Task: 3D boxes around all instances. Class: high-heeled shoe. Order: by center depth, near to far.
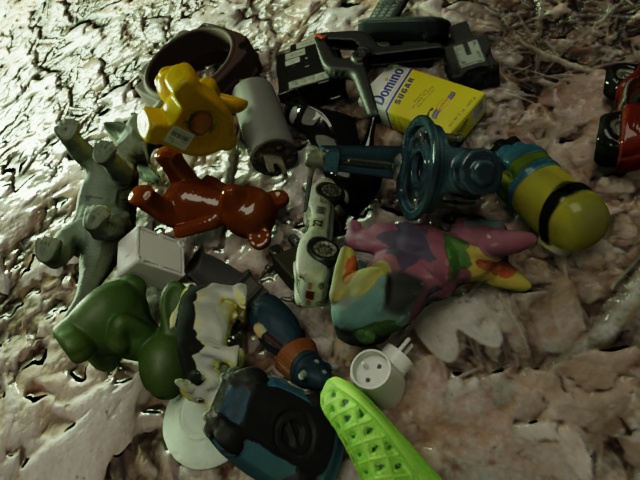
[{"bbox_3d":[0.009,-0.127,0.826,0.249,0.086,0.145,25,104,53],"label":"high-heeled shoe"}]

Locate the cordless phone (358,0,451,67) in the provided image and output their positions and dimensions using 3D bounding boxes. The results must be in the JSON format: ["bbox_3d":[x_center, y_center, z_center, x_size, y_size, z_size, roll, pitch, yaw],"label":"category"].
[{"bbox_3d":[0.157,-0.384,0.912,0.147,0.088,0.184,9,58,26],"label":"cordless phone"}]

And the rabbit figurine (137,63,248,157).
[{"bbox_3d":[-0.189,-0.209,0.810,0.121,0.162,0.173,-60,43,22],"label":"rabbit figurine"}]

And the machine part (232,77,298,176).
[{"bbox_3d":[-0.092,-0.189,0.880,0.079,0.079,0.243,-24,52,5],"label":"machine part"}]

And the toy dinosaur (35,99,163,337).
[{"bbox_3d":[-0.333,-0.047,0.843,0.131,0.192,0.404,7,77,13],"label":"toy dinosaur"}]

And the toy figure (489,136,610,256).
[{"bbox_3d":[0.266,-0.059,0.649,0.082,0.089,0.180,-31,54,8],"label":"toy figure"}]

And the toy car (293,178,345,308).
[{"bbox_3d":[-0.001,-0.002,0.690,0.056,0.073,0.202,7,42,0],"label":"toy car"}]

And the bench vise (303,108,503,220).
[{"bbox_3d":[0.097,-0.092,0.653,0.241,0.128,0.224,3,19,-11],"label":"bench vise"}]

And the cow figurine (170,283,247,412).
[{"bbox_3d":[-0.140,0.134,0.651,0.098,0.068,0.167,6,62,-3],"label":"cow figurine"}]

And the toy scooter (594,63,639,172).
[{"bbox_3d":[0.421,-0.155,0.665,0.135,0.075,0.184,10,58,25],"label":"toy scooter"}]

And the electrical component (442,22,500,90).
[{"bbox_3d":[0.228,-0.283,0.836,0.075,0.047,0.119,-17,53,9],"label":"electrical component"}]

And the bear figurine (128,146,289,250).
[{"bbox_3d":[-0.156,-0.058,0.789,0.196,0.131,0.120,7,60,32],"label":"bear figurine"}]

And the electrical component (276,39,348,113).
[{"bbox_3d":[-0.014,-0.288,0.928,0.115,0.058,0.134,-10,55,11],"label":"electrical component"}]

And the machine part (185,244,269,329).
[{"bbox_3d":[-0.140,0.063,0.757,0.139,0.039,0.084,35,81,33],"label":"machine part"}]

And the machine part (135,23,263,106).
[{"bbox_3d":[-0.225,-0.304,1.002,0.202,0.087,0.201,30,73,35],"label":"machine part"}]

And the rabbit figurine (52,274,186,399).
[{"bbox_3d":[-0.229,0.134,0.716,0.170,0.121,0.159,34,65,18],"label":"rabbit figurine"}]

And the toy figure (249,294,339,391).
[{"bbox_3d":[-0.035,0.129,0.659,0.064,0.057,0.155,-24,48,-20],"label":"toy figure"}]

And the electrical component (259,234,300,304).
[{"bbox_3d":[-0.034,0.041,0.729,0.078,0.045,0.102,-26,50,-33],"label":"electrical component"}]

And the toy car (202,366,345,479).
[{"bbox_3d":[-0.059,0.211,0.581,0.103,0.161,0.109,-41,25,47],"label":"toy car"}]

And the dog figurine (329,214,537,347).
[{"bbox_3d":[0.132,0.041,0.617,0.219,0.108,0.191,-1,37,16],"label":"dog figurine"}]
